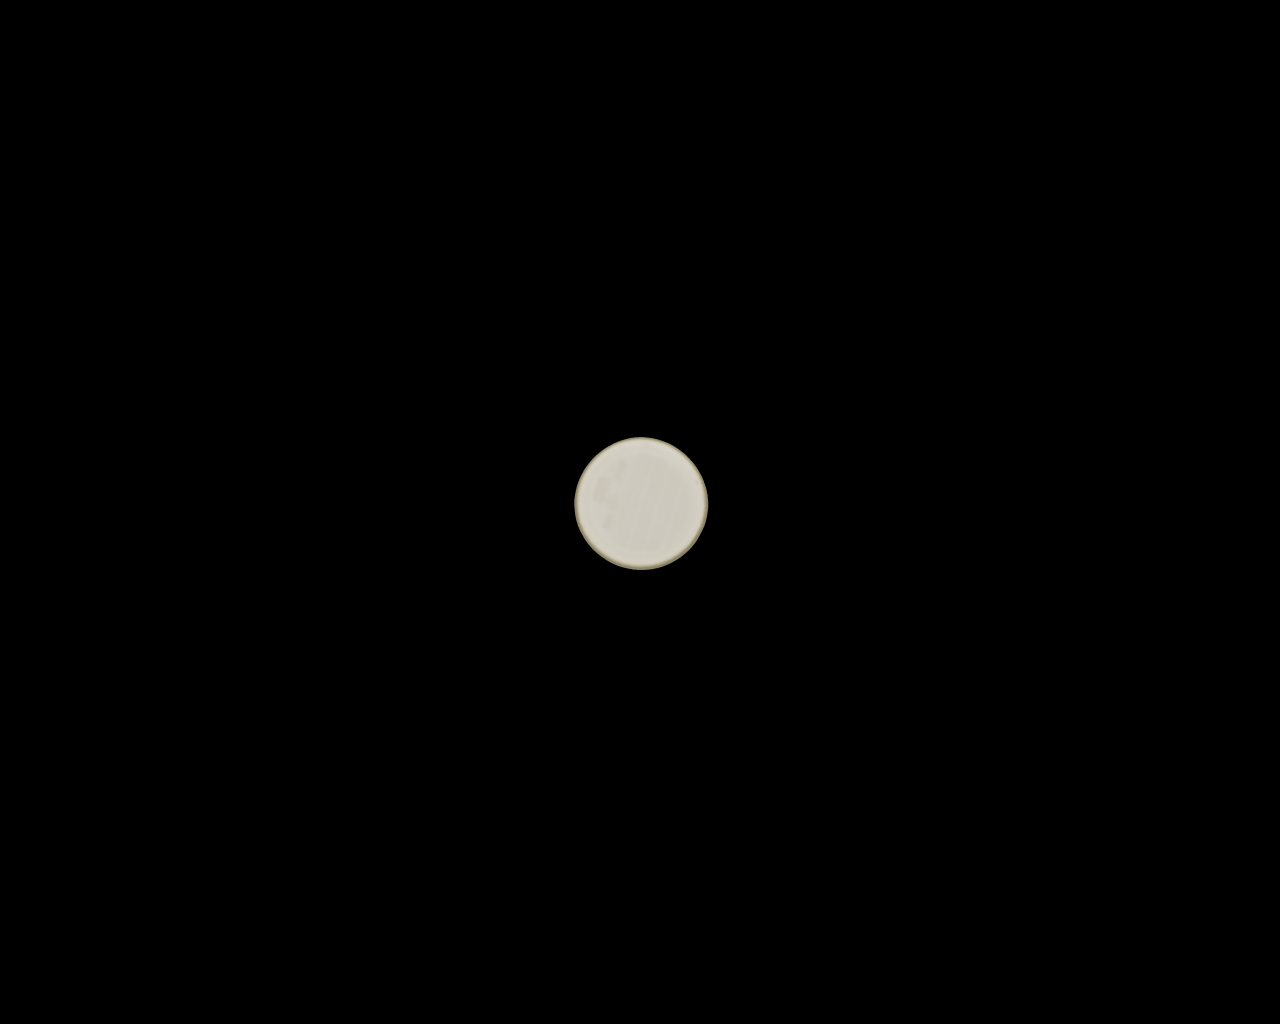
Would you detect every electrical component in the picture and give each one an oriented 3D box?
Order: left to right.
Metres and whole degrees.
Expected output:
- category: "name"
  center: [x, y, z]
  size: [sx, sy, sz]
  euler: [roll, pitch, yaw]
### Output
- category: "electrical component"
  center: [0.001, -0.003, 0.650]
  size: [0.080, 0.080, 0.051]
  euler: [0, -8, 0]
